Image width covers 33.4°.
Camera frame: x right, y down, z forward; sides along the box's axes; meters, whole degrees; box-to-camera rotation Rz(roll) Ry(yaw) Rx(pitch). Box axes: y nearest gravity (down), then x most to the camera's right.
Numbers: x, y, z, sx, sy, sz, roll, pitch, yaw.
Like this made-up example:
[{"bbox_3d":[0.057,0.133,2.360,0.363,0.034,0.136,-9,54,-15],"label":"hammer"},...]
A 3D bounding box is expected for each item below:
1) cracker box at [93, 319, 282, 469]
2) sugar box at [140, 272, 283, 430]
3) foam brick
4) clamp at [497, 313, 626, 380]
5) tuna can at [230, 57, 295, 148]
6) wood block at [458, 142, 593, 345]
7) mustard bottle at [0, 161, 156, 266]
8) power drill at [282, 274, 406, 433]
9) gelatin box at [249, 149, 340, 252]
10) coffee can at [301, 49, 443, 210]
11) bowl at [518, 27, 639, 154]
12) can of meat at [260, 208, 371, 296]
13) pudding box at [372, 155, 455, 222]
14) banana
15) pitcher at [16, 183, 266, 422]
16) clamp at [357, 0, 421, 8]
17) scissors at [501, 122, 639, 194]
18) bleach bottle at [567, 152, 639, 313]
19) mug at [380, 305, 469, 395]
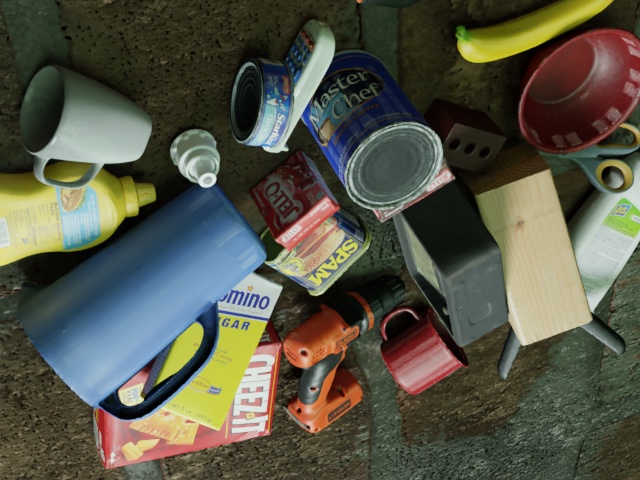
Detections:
[{"bbox_3d":[-0.160,0.179,1.270,0.213,0.072,0.164,-8,131,-20],"label":"cracker box"},{"bbox_3d":[-0.119,0.111,1.181,0.093,0.048,0.176,25,87,-23],"label":"sugar box"},{"bbox_3d":[0.155,-0.114,1.179,0.078,0.051,0.053,10,123,-32],"label":"foam brick"},{"bbox_3d":[0.273,0.077,1.351,0.165,0.036,0.210,-22,101,17],"label":"clamp"},{"bbox_3d":[-0.057,-0.133,1.035,0.033,0.086,0.086,4,127,-26],"label":"tuna can"},{"bbox_3d":[0.239,0.005,1.240,0.091,0.090,0.206,-20,115,3],"label":"wood block"},{"bbox_3d":[-0.256,-0.031,1.048,0.191,0.058,0.096,-11,127,-17],"label":"mustard bottle"},{"bbox_3d":[0.026,0.139,1.318,0.184,0.057,0.188,-29,144,-32],"label":"power drill"},{"bbox_3d":[-0.028,-0.043,1.126,0.073,0.089,0.030,-40,135,11],"label":"gelatin box"},{"bbox_3d":[0.047,-0.112,1.065,0.102,0.140,0.103,-13,133,-15],"label":"coffee can"},{"bbox_3d":[0.280,-0.176,1.183,0.162,0.055,0.162,-14,133,-15],"label":"bowl"},{"bbox_3d":[-0.008,0.001,1.200,0.102,0.057,0.083,-45,130,14],"label":"can of meat"},{"bbox_3d":[0.078,-0.081,1.128,0.090,0.113,0.039,-30,131,1],"label":"pudding box"},{"bbox_3d":[0.219,-0.221,1.112,0.197,0.037,0.070,-21,177,-18],"label":"banana"},{"bbox_3d":[-0.171,0.058,1.092,0.242,0.145,0.149,-38,125,-5],"label":"pitcher"},{"bbox_3d":[0.111,-0.268,1.033,0.171,0.039,0.120,-30,129,6],"label":"clamp"},{"bbox_3d":[0.297,-0.089,1.268,0.201,0.016,0.096,-14,97,-15],"label":"scissors"},{"bbox_3d":[0.372,-0.016,1.362,0.102,0.068,0.251,19,117,-27],"label":"bleach bottle"},{"bbox_3d":[0.124,0.136,1.368,0.081,0.093,0.117,-35,105,13],"label":"mug"}]
